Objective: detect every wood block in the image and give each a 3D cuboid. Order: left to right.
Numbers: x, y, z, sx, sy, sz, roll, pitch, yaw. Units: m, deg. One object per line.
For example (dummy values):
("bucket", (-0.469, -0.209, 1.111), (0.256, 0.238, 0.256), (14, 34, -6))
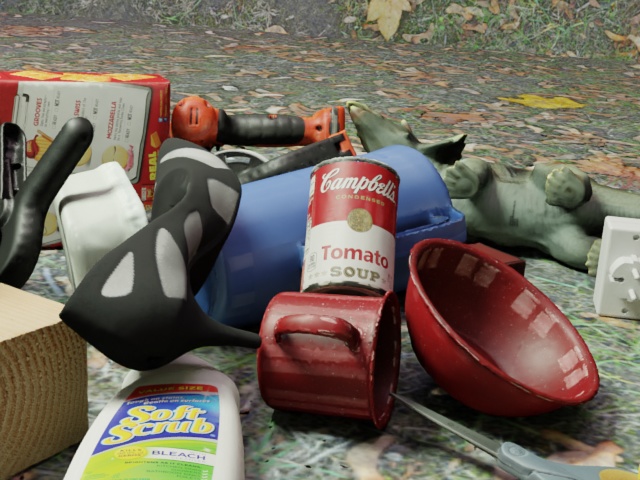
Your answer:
("wood block", (-0.254, 0.073, 0.684), (0.206, 0.090, 0.090), (14, 20, 31))

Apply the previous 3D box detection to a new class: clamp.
("clamp", (-0.230, -0.022, 0.828), (0.039, 0.171, 0.120), (22, -22, -38))
("clamp", (-0.067, -0.045, 0.999), (0.210, 0.036, 0.164), (-24, -3, -3))

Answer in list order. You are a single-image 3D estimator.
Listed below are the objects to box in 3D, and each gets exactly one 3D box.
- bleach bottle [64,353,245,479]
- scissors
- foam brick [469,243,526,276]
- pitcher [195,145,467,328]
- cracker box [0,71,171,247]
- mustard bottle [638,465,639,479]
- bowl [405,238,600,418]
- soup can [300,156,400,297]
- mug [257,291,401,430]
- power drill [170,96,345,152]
("bleach bottle", (-0.095, 0.122, 0.608), (0.102, 0.068, 0.251), (2, 15, -6))
("scissors", (0.139, 0.136, 0.660), (0.096, 0.016, 0.202), (-3, 24, -35))
("foam brick", (0.126, 0.048, 0.860), (0.052, 0.078, 0.051), (-8, 20, -37))
("pitcher", (-0.006, 0.001, 0.898), (0.242, 0.149, 0.145), (-14, 59, -35))
("cracker box", (-0.257, -0.080, 1.040), (0.213, 0.164, 0.072), (-2, 16, -20))
("mustard bottle", (0.225, 0.142, 0.593), (0.096, 0.058, 0.191), (41, 28, 8))
("bowl", (0.117, 0.072, 0.756), (0.162, 0.055, 0.162), (27, 28, -16))
("soup can", (0.022, -0.001, 0.782), (0.068, 0.102, 0.068), (4, -24, 2))
("mug", (0.004, 0.074, 0.713), (0.081, 0.093, 0.117), (3, -19, 15))
("power drill", (-0.072, -0.111, 1.161), (0.187, 0.057, 0.184), (1, -4, -7))
